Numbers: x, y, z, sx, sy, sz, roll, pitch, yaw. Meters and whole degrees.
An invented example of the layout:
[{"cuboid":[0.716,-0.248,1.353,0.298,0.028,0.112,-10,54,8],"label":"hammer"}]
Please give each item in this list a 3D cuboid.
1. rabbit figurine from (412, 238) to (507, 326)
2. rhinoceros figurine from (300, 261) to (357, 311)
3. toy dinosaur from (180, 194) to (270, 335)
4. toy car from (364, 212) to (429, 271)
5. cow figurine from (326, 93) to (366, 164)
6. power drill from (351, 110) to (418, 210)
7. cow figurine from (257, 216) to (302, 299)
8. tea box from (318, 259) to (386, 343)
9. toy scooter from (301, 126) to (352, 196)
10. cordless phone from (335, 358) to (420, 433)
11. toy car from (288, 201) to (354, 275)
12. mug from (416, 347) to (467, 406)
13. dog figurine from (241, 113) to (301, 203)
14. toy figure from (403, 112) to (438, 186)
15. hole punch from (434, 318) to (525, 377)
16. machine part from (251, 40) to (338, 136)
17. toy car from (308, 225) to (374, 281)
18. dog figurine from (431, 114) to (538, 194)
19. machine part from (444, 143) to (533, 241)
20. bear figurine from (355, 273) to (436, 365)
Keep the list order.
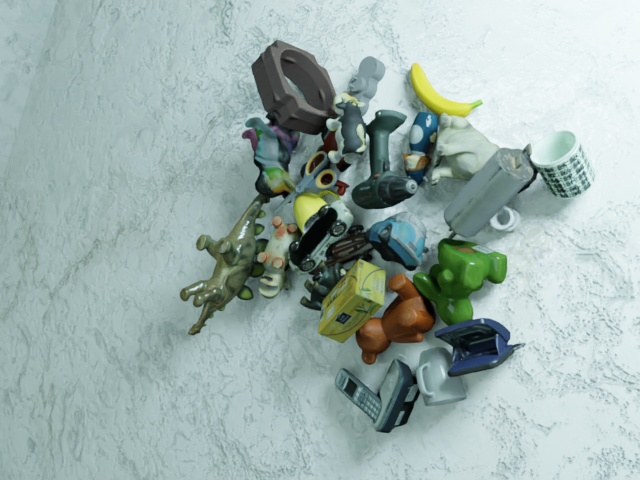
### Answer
[{"cuboid":[0.260,0.092,1.048,0.159,0.121,0.170,24,116,41],"label":"rabbit figurine"},{"cuboid":[0.034,0.107,1.229,0.190,0.112,0.073,-44,21,42],"label":"rhinoceros figurine"},{"cuboid":[-0.218,0.041,1.375,0.105,0.198,0.471,30,97,35],"label":"toy dinosaur"},{"cuboid":[0.171,-0.008,1.131,0.103,0.109,0.162,-46,17,-9],"label":"toy car"},{"cuboid":[0.063,-0.256,1.174,0.098,0.068,0.167,152,118,-61],"label":"cow figurine"},{"cuboid":[0.143,-0.166,1.143,0.232,0.086,0.207,155,115,-66],"label":"power drill"},{"cuboid":[-0.103,0.052,1.343,0.086,0.127,0.195,17,80,19],"label":"cow figurine"},{"cuboid":[0.066,0.131,1.132,0.169,0.068,0.098,-51,21,43],"label":"tea box"},{"cuboid":[0.038,-0.182,1.270,0.135,0.075,0.183,50,119,29],"label":"toy scooter"},{"cuboid":[0.118,0.308,1.163,0.184,0.088,0.146,31,106,41],"label":"cordless phone"},{"cuboid":[-0.003,-0.004,1.244,0.201,0.056,0.074,-50,51,20],"label":"toy car"},{"cuboid":[0.228,0.269,1.066,0.081,0.109,0.107,-39,51,45],"label":"mug"},{"cuboid":[-0.097,-0.206,1.348,0.219,0.191,0.108,62,155,2],"label":"dog figurine"},{"cuboid":[0.211,-0.191,1.145,0.064,0.058,0.154,-139,60,-75],"label":"toy figure"},{"cuboid":[0.291,0.192,1.008,0.142,0.115,0.092,-29,76,35],"label":"hole punch"},{"cuboid":[-0.055,-0.356,1.275,0.087,0.201,0.201,-31,69,35],"label":"machine part"},{"cuboid":[0.039,0.032,1.266,0.202,0.053,0.089,-24,69,36],"label":"toy car"},{"cuboid":[0.322,-0.173,1.047,0.191,0.121,0.172,7,60,9],"label":"dog figurine"},{"cuboid":[0.299,-0.083,0.967,0.079,0.079,0.243,60,142,25],"label":"machine part"},{"cuboid":[0.137,0.172,1.128,0.196,0.131,0.120,-28,51,26],"label":"bear figurine"}]
